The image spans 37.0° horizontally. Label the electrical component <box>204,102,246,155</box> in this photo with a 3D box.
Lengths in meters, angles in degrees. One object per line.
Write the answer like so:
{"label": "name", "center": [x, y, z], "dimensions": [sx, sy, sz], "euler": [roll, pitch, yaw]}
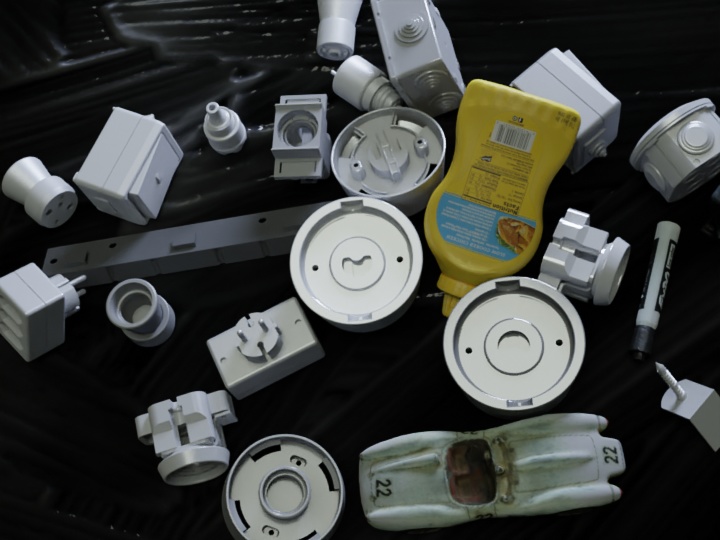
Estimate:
{"label": "electrical component", "center": [-0.125, -0.130, 0.969], "dimensions": [0.035, 0.061, 0.035], "euler": [-3, 67, 8]}

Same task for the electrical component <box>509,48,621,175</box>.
{"label": "electrical component", "center": [0.182, -0.134, 0.919], "dimensions": [0.061, 0.061, 0.096], "euler": [-40, 67, -8]}

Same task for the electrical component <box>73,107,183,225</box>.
{"label": "electrical component", "center": [-0.201, -0.097, 0.968], "dimensions": [0.061, 0.061, 0.096], "euler": [20, 72, 16]}

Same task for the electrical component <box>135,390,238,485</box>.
{"label": "electrical component", "center": [-0.137, 0.137, 0.864], "dimensions": [0.078, 0.058, 0.057], "euler": [-18, 63, 2]}

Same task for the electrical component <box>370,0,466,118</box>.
{"label": "electrical component", "center": [0.054, -0.189, 0.944], "dimensions": [0.048, 0.100, 0.099], "euler": [-19, 65, 15]}

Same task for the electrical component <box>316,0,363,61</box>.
{"label": "electrical component", "center": [-0.021, -0.230, 1.005], "dimensions": [0.044, 0.044, 0.065], "euler": [1, 73, 10]}

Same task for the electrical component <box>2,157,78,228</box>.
{"label": "electrical component", "center": [-0.292, -0.070, 0.981], "dimensions": [0.055, 0.045, 0.045], "euler": [37, 78, 21]}

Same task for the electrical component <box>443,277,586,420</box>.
{"label": "electrical component", "center": [0.122, 0.066, 0.847], "dimensions": [0.108, 0.060, 0.108], "euler": [-3, 67, 8]}

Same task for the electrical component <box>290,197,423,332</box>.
{"label": "electrical component", "center": [0.000, 0.000, 0.893], "dimensions": [0.108, 0.060, 0.108], "euler": [-2, 73, 6]}

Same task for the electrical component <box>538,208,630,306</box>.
{"label": "electrical component", "center": [0.182, -0.005, 0.869], "dimensions": [0.057, 0.058, 0.078], "euler": [20, 72, 20]}

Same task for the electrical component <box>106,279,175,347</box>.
{"label": "electrical component", "center": [-0.185, 0.038, 0.913], "dimensions": [0.045, 0.055, 0.045], "euler": [-3, 68, 8]}

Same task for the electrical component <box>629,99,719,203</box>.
{"label": "electrical component", "center": [0.267, -0.098, 0.881], "dimensions": [0.080, 0.080, 0.051], "euler": [-33, 72, -5]}

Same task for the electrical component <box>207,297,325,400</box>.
{"label": "electrical component", "center": [-0.081, 0.058, 0.876], "dimensions": [0.083, 0.075, 0.047], "euler": [-27, 66, -2]}

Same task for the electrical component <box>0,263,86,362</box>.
{"label": "electrical component", "center": [-0.269, 0.028, 0.931], "dimensions": [0.047, 0.065, 0.077], "euler": [41, 50, 22]}

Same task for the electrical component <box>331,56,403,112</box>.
{"label": "electrical component", "center": [0.011, -0.161, 0.970], "dimensions": [0.078, 0.040, 0.040], "euler": [37, 78, 21]}

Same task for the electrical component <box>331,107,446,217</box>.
{"label": "electrical component", "center": [0.026, -0.094, 0.927], "dimensions": [0.099, 0.064, 0.099], "euler": [-3, 68, 8]}

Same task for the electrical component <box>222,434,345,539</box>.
{"label": "electrical component", "center": [-0.060, 0.177, 0.844], "dimensions": [0.099, 0.064, 0.099], "euler": [1, 72, -4]}

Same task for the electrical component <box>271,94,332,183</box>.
{"label": "electrical component", "center": [-0.049, -0.111, 0.947], "dimensions": [0.042, 0.063, 0.081], "euler": [-1, 67, 10]}
